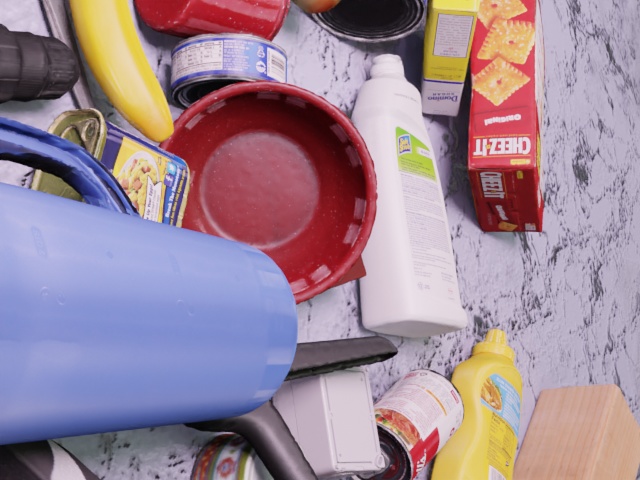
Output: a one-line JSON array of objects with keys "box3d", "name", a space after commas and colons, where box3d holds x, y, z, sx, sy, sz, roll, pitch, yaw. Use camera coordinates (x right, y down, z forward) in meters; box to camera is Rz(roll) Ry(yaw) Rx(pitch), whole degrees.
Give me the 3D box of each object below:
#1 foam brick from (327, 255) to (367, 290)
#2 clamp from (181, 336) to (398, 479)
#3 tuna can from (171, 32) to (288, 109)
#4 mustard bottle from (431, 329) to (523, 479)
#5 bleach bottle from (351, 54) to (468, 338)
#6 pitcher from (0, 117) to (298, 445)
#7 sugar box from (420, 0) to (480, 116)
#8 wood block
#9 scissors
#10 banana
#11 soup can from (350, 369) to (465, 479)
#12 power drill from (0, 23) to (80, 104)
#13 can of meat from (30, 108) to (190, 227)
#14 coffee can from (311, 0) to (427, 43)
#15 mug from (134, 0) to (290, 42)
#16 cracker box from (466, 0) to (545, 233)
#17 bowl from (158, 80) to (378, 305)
[{"box3d": [-0.006, 0.001, 0.850, 0.052, 0.051, 0.078, -16, 93, -51], "name": "foam brick"}, {"box3d": [-0.046, 0.106, 0.716, 0.209, 0.036, 0.164, 24, 53, -19], "name": "clamp"}, {"box3d": [-0.066, -0.118, 0.777, 0.086, 0.086, 0.034, 15, 70, -49], "name": "tuna can"}, {"box3d": [0.153, 0.170, 1.000, 0.096, 0.058, 0.191, 44, 49, -38], "name": "mustard bottle"}, {"box3d": [0.074, -0.043, 0.958, 0.102, 0.068, 0.251, 15, 66, -50], "name": "bleach bottle"}, {"box3d": [-0.124, 0.032, 0.566, 0.242, 0.145, 0.149, 10, 106, -53], "name": "pitcher"}, {"box3d": [0.120, -0.199, 0.995, 0.176, 0.048, 0.093, 93, 4, -66], "name": "sugar box"}, {"box3d": [0.255, 0.253, 1.083, 0.090, 0.090, 0.205, 58, 41, -25], "name": "wood block"}, {"box3d": [-0.174, -0.186, 0.715, 0.096, 0.016, 0.201, -47, 117, -47], "name": "scissors"}, {"box3d": [-0.132, -0.161, 0.704, 0.069, 0.037, 0.198, 1, 77, -15], "name": "banana"}, {"box3d": [0.070, 0.158, 0.890, 0.102, 0.069, 0.068, -33, 106, -51], "name": "soup can"}, {"box3d": [-0.225, -0.169, 0.611, 0.184, 0.057, 0.187, -6, 85, -52], "name": "power drill"}, {"box3d": [-0.134, -0.020, 0.677, 0.083, 0.058, 0.102, 26, 71, -47], "name": "can of meat"}, {"box3d": [0.047, -0.262, 0.947, 0.102, 0.103, 0.140, 28, 59, -45], "name": "coffee can"}, {"box3d": [-0.081, -0.197, 0.774, 0.081, 0.093, 0.117, 3, 89, -46], "name": "mug"}, {"box3d": [0.189, -0.134, 1.080, 0.164, 0.072, 0.213, 58, 35, -64], "name": "cracker box"}, {"box3d": [-0.042, -0.034, 0.768, 0.055, 0.162, 0.162, -124, -166, -80], "name": "bowl"}]
